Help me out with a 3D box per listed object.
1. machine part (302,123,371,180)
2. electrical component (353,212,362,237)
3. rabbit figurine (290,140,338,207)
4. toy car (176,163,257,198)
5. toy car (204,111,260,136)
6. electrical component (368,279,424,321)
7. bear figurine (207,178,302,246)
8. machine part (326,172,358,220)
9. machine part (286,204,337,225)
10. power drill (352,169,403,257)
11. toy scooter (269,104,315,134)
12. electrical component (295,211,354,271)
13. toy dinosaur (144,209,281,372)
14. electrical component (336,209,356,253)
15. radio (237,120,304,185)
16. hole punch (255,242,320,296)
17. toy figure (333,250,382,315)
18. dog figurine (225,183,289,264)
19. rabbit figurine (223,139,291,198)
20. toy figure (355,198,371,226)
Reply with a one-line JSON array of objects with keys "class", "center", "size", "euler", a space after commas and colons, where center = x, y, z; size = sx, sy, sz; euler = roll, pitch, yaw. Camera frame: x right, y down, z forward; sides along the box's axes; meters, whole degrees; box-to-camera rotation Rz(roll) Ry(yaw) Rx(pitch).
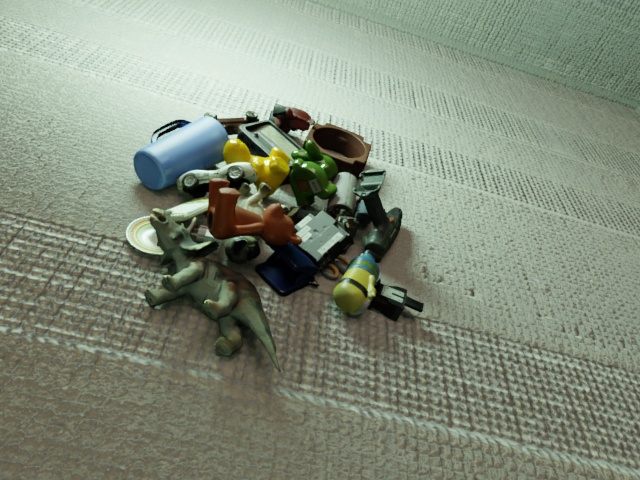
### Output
[{"class": "machine part", "center": [0.048, -0.270, 1.670], "size": [0.201, 0.087, 0.201], "euler": [22, 38, -1]}, {"class": "electrical component", "center": [0.087, -0.029, 1.412], "size": [0.021, 0.094, 0.063], "euler": [20, 0, 5]}, {"class": "rabbit figurine", "center": [-0.017, -0.188, 1.483], "size": [0.159, 0.121, 0.170], "euler": [56, 35, -9]}, {"class": "toy car", "center": [-0.256, -0.149, 1.337], "size": [0.202, 0.073, 0.056], "euler": [-8, 69, 7]}, {"class": "toy car", "center": [-0.267, -0.335, 1.600], "size": [0.202, 0.089, 0.053], "euler": [-10, 47, -36]}, {"class": "electrical component", "center": [0.178, 0.146, 1.256], "size": [0.119, 0.047, 0.075], "euler": [21, 38, -1]}, {"class": "bear figurine", "center": [-0.134, -0.051, 1.134], "size": [0.196, 0.131, 0.120], "euler": [2, 21, -22]}, {"class": "machine part", "center": [0.062, -0.115, 1.496], "size": [0.079, 0.079, 0.243], "euler": [17, 38, -6]}, {"class": "machine part", "center": [-0.027, -0.065, 1.396], "size": [0.139, 0.039, 0.084], "euler": [2, 25, 21]}, {"class": "power drill", "center": [0.157, -0.082, 1.417], "size": [0.086, 0.207, 0.232], "euler": [3, 40, 24]}, {"class": "toy scooter", "center": [-0.090, -0.373, 1.683], "size": [0.135, 0.075, 0.184], "euler": [11, -4, -13]}, {"class": "electrical component", "center": [-0.003, -0.004, 1.301], "size": [0.115, 0.058, 0.134], "euler": [-38, 55, -16]}, {"class": "toy dinosaur", "center": [-0.202, 0.102, 1.084], "size": [0.405, 0.131, 0.192], "euler": [36, 40, 10]}, {"class": "electrical component", "center": [0.056, -0.019, 1.361], "size": [0.045, 0.102, 0.078], "euler": [1, 25, -38]}, {"class": "radio", "center": [-0.138, -0.258, 1.577], "size": [0.131, 0.073, 0.230], "euler": [-21, 53, -41]}, {"class": "hole punch", "center": [-0.069, 0.050, 1.227], "size": [0.142, 0.092, 0.116], "euler": [38, 37, 26]}, {"class": "toy figure", "center": [0.087, 0.095, 1.241], "size": [0.089, 0.082, 0.180], "euler": [21, 45, 2]}, {"class": "dog figurine", "center": [-0.189, -0.030, 1.277], "size": [0.121, 0.172, 0.190], "euler": [43, 62, -21]}, {"class": "rabbit figurine", "center": [-0.182, -0.195, 1.414], "size": [0.173, 0.162, 0.122], "euler": [31, 34, -24]}, {"class": "toy figure", "center": [0.128, -0.096, 1.519], "size": [0.064, 0.057, 0.154], "euler": [25, 33, -5]}]
